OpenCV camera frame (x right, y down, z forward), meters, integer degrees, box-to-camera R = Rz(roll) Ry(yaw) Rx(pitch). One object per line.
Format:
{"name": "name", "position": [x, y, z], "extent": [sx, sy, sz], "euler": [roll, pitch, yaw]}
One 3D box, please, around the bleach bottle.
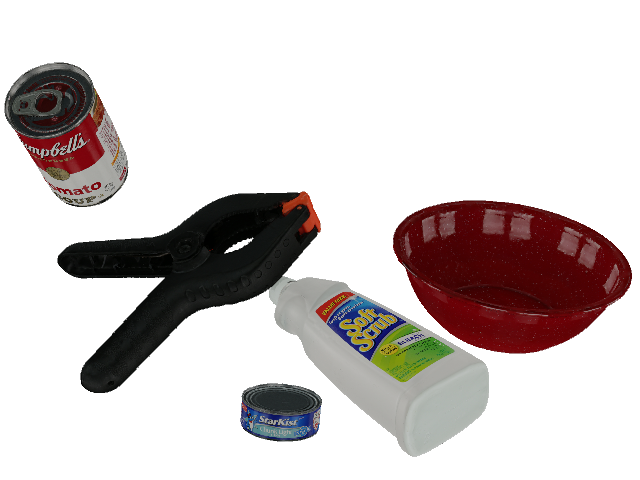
{"name": "bleach bottle", "position": [0.031, 0.096, 0.973], "extent": [0.102, 0.068, 0.251], "euler": [-24, 35, -31]}

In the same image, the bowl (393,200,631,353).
{"name": "bowl", "position": [0.128, 0.030, 0.737], "extent": [0.162, 0.055, 0.162], "euler": [4, 28, -2]}

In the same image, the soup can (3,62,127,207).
{"name": "soup can", "position": [-0.194, -0.079, 0.825], "extent": [0.068, 0.068, 0.102], "euler": [0, -29, 7]}

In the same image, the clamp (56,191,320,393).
{"name": "clamp", "position": [-0.080, 0.024, 0.647], "extent": [0.171, 0.120, 0.039], "euler": [-20, -39, 8]}

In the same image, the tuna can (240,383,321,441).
{"name": "tuna can", "position": [-0.042, 0.183, 1.138], "extent": [0.086, 0.034, 0.086], "euler": [5, 12, -1]}
